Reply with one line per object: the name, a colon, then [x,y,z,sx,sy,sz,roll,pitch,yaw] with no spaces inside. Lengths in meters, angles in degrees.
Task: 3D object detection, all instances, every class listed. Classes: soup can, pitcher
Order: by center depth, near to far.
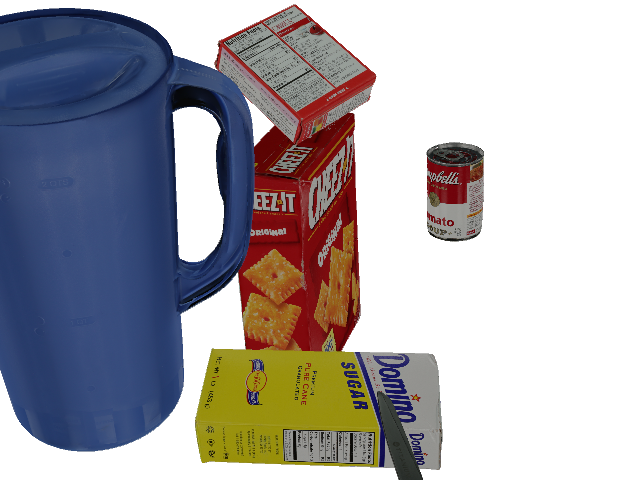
pitcher: [-0.130,0.001,0.608,0.149,0.243,0.144,28,45,34]
soup can: [0.161,-0.059,1.284,0.068,0.102,0.068,-2,27,1]

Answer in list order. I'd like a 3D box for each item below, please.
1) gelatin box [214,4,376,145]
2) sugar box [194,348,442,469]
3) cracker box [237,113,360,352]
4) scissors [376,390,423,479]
gelatin box: [-0.018,-0.117,0.744,0.073,0.089,0.030,-34,-22,-30]
sugar box: [0.001,0.123,0.795,0.176,0.048,0.093,-2,31,4]
cracker box: [-0.015,0.009,0.956,0.072,0.214,0.164,6,27,16]
scissors: [0.075,0.154,0.597,0.096,0.016,0.201,7,32,2]
